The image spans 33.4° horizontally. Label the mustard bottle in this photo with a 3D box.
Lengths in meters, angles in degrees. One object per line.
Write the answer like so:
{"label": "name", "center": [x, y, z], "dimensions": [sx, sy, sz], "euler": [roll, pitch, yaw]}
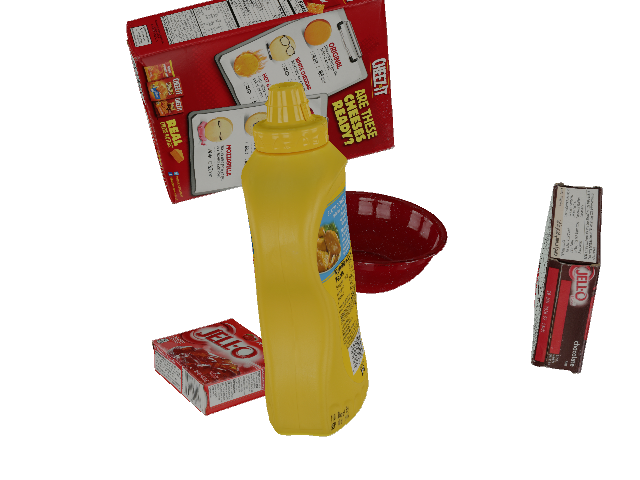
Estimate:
{"label": "mustard bottle", "center": [-0.009, 0.007, 0.602], "dimensions": [0.058, 0.191, 0.096], "euler": [0, 20, 15]}

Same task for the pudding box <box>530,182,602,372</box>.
{"label": "pudding box", "center": [0.174, 0.024, 0.752], "dimensions": [0.039, 0.090, 0.113], "euler": [8, 32, 9]}

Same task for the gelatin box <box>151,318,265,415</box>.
{"label": "gelatin box", "center": [-0.077, 0.094, 0.815], "dimensions": [0.073, 0.030, 0.089], "euler": [-14, 25, -31]}

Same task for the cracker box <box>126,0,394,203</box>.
{"label": "cracker box", "center": [-0.049, -0.136, 0.941], "dimensions": [0.213, 0.164, 0.072], "euler": [-16, 45, -7]}

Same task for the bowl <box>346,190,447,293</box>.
{"label": "bowl", "center": [0.044, 0.007, 1.074], "dimensions": [0.162, 0.055, 0.162], "euler": [5, 27, -3]}
